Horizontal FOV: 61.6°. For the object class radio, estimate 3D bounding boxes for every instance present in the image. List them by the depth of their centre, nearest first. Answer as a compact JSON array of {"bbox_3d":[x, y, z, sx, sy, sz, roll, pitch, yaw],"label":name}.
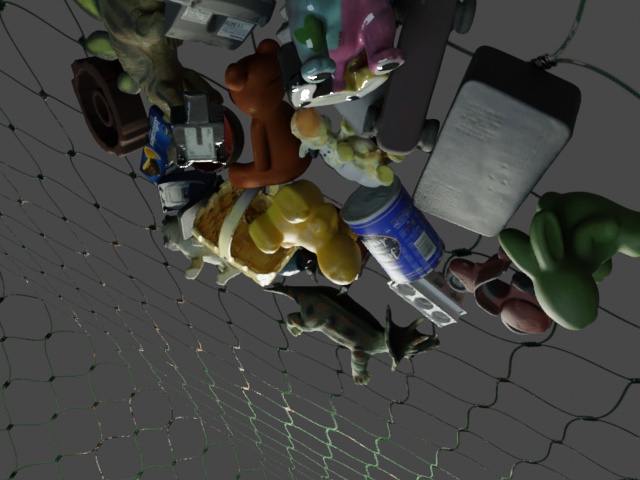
[{"bbox_3d":[0.207,-0.107,0.661,0.131,0.073,0.229,25,148,8],"label":"radio"}]

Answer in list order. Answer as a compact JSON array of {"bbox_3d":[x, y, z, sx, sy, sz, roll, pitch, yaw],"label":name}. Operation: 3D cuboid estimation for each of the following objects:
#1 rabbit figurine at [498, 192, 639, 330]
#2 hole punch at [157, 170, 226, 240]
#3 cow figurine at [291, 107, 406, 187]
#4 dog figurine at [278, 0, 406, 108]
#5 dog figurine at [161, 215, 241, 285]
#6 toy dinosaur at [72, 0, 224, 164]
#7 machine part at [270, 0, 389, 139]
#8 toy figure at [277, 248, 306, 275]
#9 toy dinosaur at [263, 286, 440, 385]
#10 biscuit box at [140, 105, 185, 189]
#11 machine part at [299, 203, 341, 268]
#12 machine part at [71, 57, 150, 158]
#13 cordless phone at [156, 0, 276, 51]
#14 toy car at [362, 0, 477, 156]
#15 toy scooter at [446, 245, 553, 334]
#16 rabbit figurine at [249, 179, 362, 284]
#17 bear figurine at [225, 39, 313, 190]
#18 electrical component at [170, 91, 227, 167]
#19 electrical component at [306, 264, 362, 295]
[{"bbox_3d":[0.310,0.021,0.656,0.159,0.170,0.121,35,147,-7],"label":"rabbit figurine"},{"bbox_3d":[-0.245,-0.080,1.029,0.092,0.116,0.142,44,153,17],"label":"hole punch"},{"bbox_3d":[0.027,-0.130,0.757,0.167,0.068,0.098,26,168,-18],"label":"cow figurine"},{"bbox_3d":[0.007,-0.258,0.531,0.191,0.108,0.219,180,80,-78],"label":"dog figurine"},{"bbox_3d":[-0.246,0.001,1.178,0.172,0.121,0.191,15,-166,-34],"label":"dog figurine"},{"bbox_3d":[-0.245,-0.307,0.726,0.199,0.105,0.470,21,134,20],"label":"toy dinosaur"},{"bbox_3d":[0.029,-0.211,0.660,0.079,0.079,0.243,-15,124,48],"label":"machine part"},{"bbox_3d":[-0.090,0.049,1.121,0.155,0.058,0.064,-8,154,41],"label":"toy figure"},{"bbox_3d":[0.044,0.164,1.126,0.405,0.131,0.192,28,135,13],"label":"toy dinosaur"},{"bbox_3d":[-0.274,-0.171,0.965,0.063,0.059,0.202,46,146,3],"label":"biscuit box"},{"bbox_3d":[0.007,-0.004,0.969,0.039,0.084,0.138,51,143,28],"label":"machine part"},{"bbox_3d":[-0.357,-0.229,0.917,0.180,0.056,0.179,34,140,34],"label":"machine part"},{"bbox_3d":[-0.147,-0.331,0.637,0.089,0.146,0.184,-33,75,38],"label":"cordless phone"},{"bbox_3d":[0.107,-0.191,0.601,0.089,0.053,0.202,12,121,3],"label":"toy car"},{"bbox_3d":[0.293,0.070,0.830,0.184,0.075,0.135,32,147,8],"label":"toy scooter"},{"bbox_3d":[-0.002,-0.003,0.840,0.173,0.162,0.122,45,114,11],"label":"rabbit figurine"},{"bbox_3d":[-0.090,-0.174,0.769,0.132,0.120,0.195,6,138,39],"label":"bear figurine"},{"bbox_3d":[-0.166,-0.157,0.728,0.075,0.048,0.119,-7,137,-8],"label":"electrical component"},{"bbox_3d":[0.025,0.065,1.062,0.102,0.045,0.078,29,149,3],"label":"electrical component"}]
